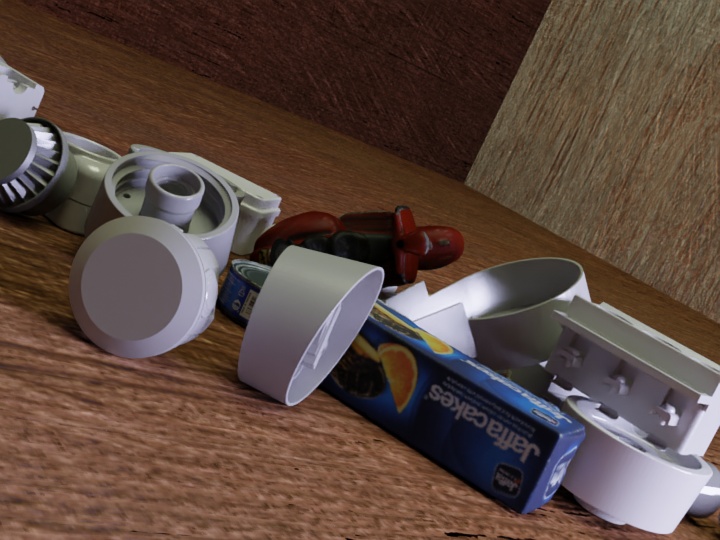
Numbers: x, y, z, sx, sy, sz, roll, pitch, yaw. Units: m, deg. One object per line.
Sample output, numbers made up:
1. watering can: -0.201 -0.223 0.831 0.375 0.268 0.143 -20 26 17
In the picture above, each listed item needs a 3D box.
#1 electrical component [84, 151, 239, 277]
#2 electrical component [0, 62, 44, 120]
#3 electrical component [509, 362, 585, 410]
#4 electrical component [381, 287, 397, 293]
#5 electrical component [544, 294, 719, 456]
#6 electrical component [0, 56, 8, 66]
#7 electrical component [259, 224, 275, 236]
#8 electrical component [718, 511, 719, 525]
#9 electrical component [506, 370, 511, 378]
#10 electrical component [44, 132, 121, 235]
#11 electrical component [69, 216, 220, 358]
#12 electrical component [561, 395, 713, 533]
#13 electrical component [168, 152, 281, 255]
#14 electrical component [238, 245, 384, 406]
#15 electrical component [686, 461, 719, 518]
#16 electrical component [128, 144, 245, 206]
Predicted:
1. electrical component: -0.140 -0.042 0.782 0.108 0.060 0.108 16 38 -13
2. electrical component: -0.294 -0.116 0.827 0.056 0.089 0.050 31 11 26
3. electrical component: 0.171 0.112 0.855 0.121 0.063 0.079 19 12 -34
4. electrical component: 0.000 0.000 0.984 0.066 0.076 0.047 29 10 20
5. electrical component: 0.193 0.073 0.743 0.121 0.063 0.079 33 12 40
6. electrical component: -0.332 -0.145 0.879 0.064 0.099 0.099 39 16 32
7. electrical component: -0.070 -0.015 1.007 0.046 0.040 0.040 39 16 32
8. electrical component: 0.322 0.203 0.803 0.079 0.044 0.077 21 11 -27
9. electrical component: 0.171 0.105 0.949 0.079 0.044 0.077 25 10 -1
10. electrical component: -0.225 -0.071 0.853 0.095 0.059 0.054 33 13 39
11. electrical component: -0.123 0.010 0.624 0.080 0.080 0.051 27 4 10
12. electrical component: 0.178 0.138 0.739 0.108 0.060 0.108 24 9 -4
13. electrical component: -0.141 -0.066 1.041 0.113 0.057 0.078 27 10 8
14. electrical component: -0.032 0.034 0.661 0.064 0.099 0.099 20 9 8
15. electrical component: 0.238 0.163 0.820 0.065 0.044 0.044 15 13 -27
16. electrical component: -0.163 -0.061 0.949 0.108 0.060 0.108 24 10 -4
